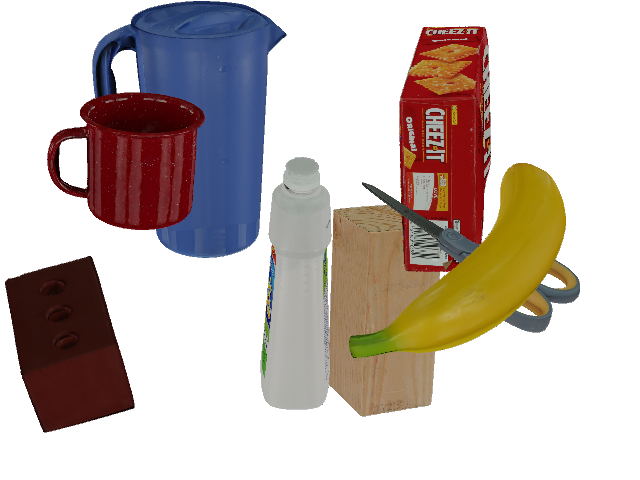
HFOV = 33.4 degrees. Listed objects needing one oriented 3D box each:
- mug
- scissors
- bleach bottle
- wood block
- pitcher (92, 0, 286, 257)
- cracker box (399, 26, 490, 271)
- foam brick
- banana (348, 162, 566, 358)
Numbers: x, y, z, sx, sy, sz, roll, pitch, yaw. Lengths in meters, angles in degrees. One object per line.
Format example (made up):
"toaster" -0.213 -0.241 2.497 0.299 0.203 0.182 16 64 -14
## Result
"mug" -0.148 -0.059 0.814 0.117 0.081 0.093 -4 28 -20
"scissors" 0.123 0.002 0.837 0.096 0.016 0.202 -10 40 -29
"bleach bottle" -0.020 0.034 0.972 0.068 0.251 0.102 1 36 -2
"wood block" 0.068 0.073 1.153 0.090 0.206 0.091 -6 19 -23
"pitcher" -0.126 -0.109 1.065 0.149 0.243 0.144 14 29 23
"cracker box" 0.120 -0.091 0.987 0.072 0.164 0.213 1 27 11
"foam brick" -0.141 0.058 0.597 0.053 0.051 0.078 -16 43 -13
"banana" 0.093 0.005 0.573 0.070 0.037 0.197 14 36 32
